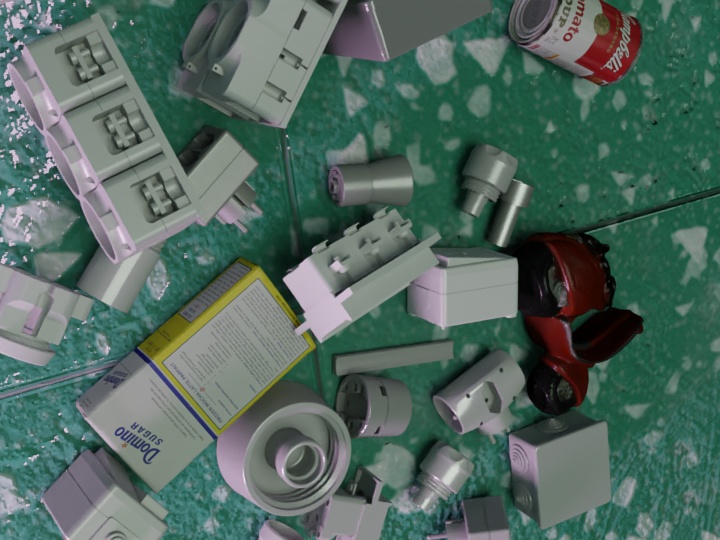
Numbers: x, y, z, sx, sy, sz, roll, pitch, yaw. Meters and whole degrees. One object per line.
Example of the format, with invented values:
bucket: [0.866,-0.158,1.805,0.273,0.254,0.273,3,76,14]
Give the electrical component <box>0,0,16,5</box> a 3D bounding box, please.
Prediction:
electrical component: [-0.242,-0.204,0.729,0.081,0.043,0.043,-22,111,-23]

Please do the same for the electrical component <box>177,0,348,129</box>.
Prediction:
electrical component: [-0.060,-0.205,0.793,0.060,0.105,0.186,27,87,-30]

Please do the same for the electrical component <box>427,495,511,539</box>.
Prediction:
electrical component: [0.101,0.252,1.012,0.077,0.065,0.047,-7,107,2]

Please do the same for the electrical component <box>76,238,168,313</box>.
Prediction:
electrical component: [-0.174,-0.013,0.809,0.043,0.043,0.081,32,85,-30]

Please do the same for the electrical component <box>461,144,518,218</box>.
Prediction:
electrical component: [0.110,-0.077,0.951,0.043,0.043,0.062,25,90,-31]

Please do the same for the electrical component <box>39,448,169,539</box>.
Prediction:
electrical component: [-0.190,0.184,0.813,0.061,0.096,0.061,-48,119,-12]

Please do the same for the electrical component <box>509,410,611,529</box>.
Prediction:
electrical component: [0.195,0.193,1.054,0.100,0.048,0.099,-15,108,-26]

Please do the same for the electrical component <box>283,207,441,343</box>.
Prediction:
electrical component: [0.000,0.000,0.873,0.121,0.079,0.063,-31,85,-46]

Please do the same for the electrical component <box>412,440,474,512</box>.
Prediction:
electrical component: [0.072,0.192,0.990,0.043,0.043,0.062,40,82,-29]

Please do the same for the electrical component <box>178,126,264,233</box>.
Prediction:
electrical component: [-0.107,-0.061,0.833,0.065,0.047,0.076,-51,119,-10]

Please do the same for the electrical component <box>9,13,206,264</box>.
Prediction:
electrical component: [-0.177,-0.085,0.741,0.062,0.089,0.150,-30,95,-20]

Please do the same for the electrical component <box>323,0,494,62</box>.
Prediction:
electrical component: [0.028,-0.210,0.839,0.109,0.109,0.056,-29,116,-20]

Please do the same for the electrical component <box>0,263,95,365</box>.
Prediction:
electrical component: [-0.240,0.033,0.775,0.078,0.058,0.057,25,86,-31]

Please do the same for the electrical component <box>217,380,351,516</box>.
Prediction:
electrical component: [-0.059,0.152,0.899,0.108,0.060,0.108,-7,104,-27]

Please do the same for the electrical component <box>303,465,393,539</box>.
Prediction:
electrical component: [-0.013,0.216,0.950,0.064,0.042,0.081,16,93,-29]

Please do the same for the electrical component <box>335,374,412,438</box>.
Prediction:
electrical component: [0.013,0.119,0.936,0.047,0.055,0.055,7,98,-33]

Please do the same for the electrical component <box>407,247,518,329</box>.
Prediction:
electrical component: [0.096,0.010,0.952,0.096,0.062,0.061,-8,105,-27]

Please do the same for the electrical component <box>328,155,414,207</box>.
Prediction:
electrical component: [0.007,-0.072,0.898,0.065,0.044,0.044,-7,104,-22]

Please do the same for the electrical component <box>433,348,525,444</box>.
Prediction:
electrical component: [0.117,0.126,1.000,0.077,0.043,0.079,-35,115,-18]

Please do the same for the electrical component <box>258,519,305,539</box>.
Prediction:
electrical component: [-0.075,0.244,0.924,0.040,0.040,0.046,28,93,-31]
